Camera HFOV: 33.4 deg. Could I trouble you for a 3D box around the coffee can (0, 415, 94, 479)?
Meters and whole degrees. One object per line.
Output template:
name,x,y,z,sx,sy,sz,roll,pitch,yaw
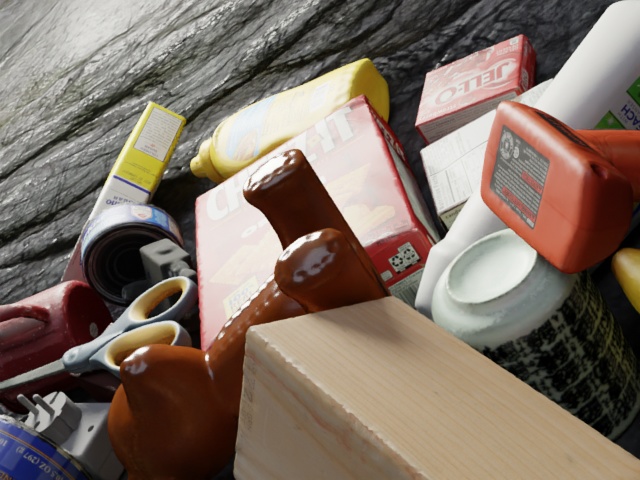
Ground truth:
coffee can,-0.225,0.197,0.691,0.103,0.102,0.140,-6,43,42

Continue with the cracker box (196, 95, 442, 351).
cracker box,-0.005,0.001,0.757,0.164,0.072,0.214,-31,30,11

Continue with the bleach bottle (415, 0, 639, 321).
bleach bottle,0.140,-0.016,0.624,0.250,0.102,0.068,-52,29,-9

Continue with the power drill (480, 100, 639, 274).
power drill,0.186,-0.020,0.511,0.187,0.057,0.184,1,23,-20

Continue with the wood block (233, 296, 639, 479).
wood block,0.055,0.111,0.456,0.090,0.090,0.206,-9,27,-33

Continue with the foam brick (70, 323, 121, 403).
foam brick,-0.133,0.100,0.776,0.078,0.051,0.053,5,51,49

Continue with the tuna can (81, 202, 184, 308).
tuna can,-0.154,0.013,0.883,0.086,0.086,0.034,-32,32,9

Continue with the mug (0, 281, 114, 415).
mug,-0.219,0.077,0.840,0.081,0.117,0.093,-22,56,15

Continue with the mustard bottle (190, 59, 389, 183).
mustard bottle,-0.035,-0.088,0.922,0.192,0.058,0.096,-16,43,32

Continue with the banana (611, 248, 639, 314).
banana,0.181,0.067,0.489,0.069,0.037,0.197,14,36,-3

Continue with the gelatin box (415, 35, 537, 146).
gelatin box,0.121,-0.114,0.822,0.089,0.030,0.073,-19,36,30

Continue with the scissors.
scissors,-0.161,0.071,0.775,0.202,0.016,0.096,-9,41,39

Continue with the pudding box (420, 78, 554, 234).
pudding box,0.128,-0.053,0.725,0.114,0.039,0.090,-30,31,16

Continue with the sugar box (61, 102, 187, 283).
sugar box,-0.180,-0.039,0.984,0.093,0.048,0.176,-56,10,42
